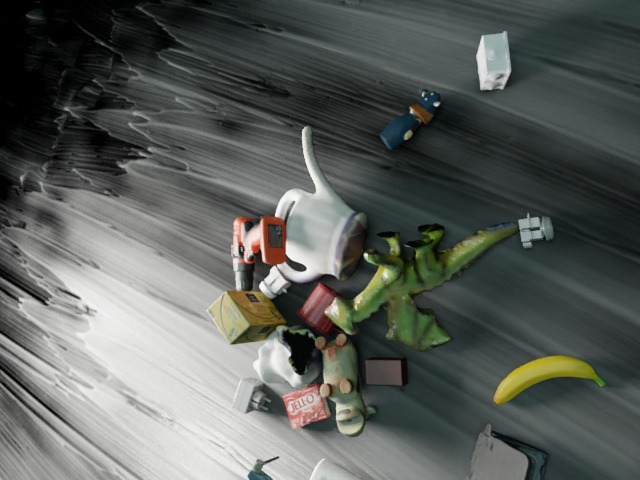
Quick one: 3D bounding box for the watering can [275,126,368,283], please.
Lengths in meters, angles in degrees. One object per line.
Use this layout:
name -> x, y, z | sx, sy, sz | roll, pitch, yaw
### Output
watering can -> 0.003, -0.056, 1.120 | 0.226, 0.105, 0.343 | 21, 107, 25

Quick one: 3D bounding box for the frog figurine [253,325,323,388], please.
frog figurine -> -0.070, 0.264, 1.127 | 0.138, 0.124, 0.156 | 48, 136, 13

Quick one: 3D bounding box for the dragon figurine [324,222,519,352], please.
dragon figurine -> 0.209, 0.101, 1.035 | 0.410, 0.123, 0.240 | -7, 101, 1
